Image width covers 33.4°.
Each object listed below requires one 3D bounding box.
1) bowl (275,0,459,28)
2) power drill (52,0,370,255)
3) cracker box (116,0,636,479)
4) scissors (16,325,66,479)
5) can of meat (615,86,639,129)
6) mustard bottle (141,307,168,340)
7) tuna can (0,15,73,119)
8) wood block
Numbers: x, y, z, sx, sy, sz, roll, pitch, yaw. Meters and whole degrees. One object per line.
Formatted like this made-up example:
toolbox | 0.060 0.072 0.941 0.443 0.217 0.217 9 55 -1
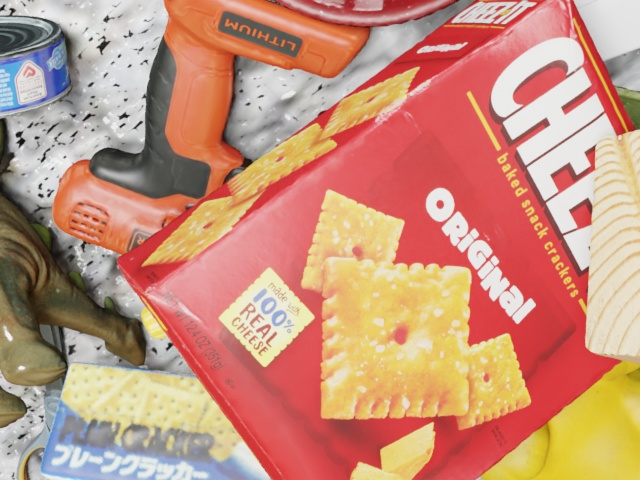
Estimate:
bowl | 0.022 -0.185 0.499 0.162 0.055 0.162 5 120 9
power drill | -0.041 -0.048 0.588 0.184 0.057 0.188 20 120 -8
cracker box | 0.047 0.016 0.467 0.213 0.072 0.164 -36 111 -10
scissors | -0.162 0.123 0.735 0.096 0.016 0.202 19 121 0
can of meat | 0.151 -0.030 0.557 0.102 0.057 0.084 14 123 5
mustard bottle | -0.004 0.001 0.544 0.191 0.058 0.096 -27 107 5
tuna can | -0.179 -0.094 0.576 0.086 0.086 0.034 3 118 10
wood block | 0.213 0.019 0.454 0.205 0.091 0.090 14 166 -38
